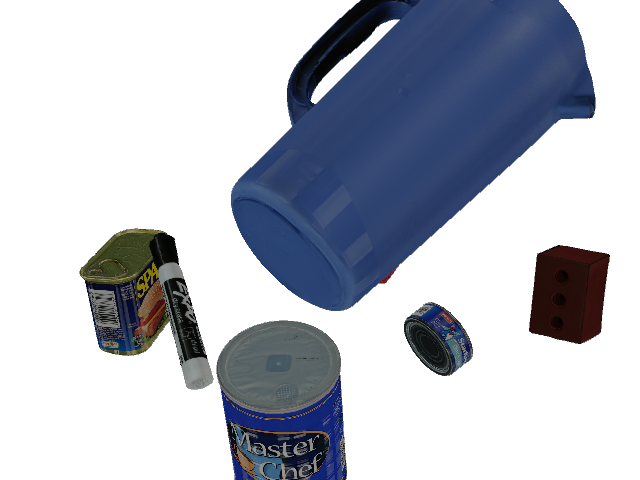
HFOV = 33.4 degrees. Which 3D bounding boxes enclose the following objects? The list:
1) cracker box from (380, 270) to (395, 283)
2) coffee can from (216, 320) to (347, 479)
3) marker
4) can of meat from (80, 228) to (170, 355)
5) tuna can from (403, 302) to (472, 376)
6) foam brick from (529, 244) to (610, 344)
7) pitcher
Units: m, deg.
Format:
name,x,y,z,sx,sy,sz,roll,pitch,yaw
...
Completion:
name,x,y,z,sx,sy,sz,roll,pitch,yaw
cracker box,0.069,-0.077,1.046,0.072,0.164,0.213,8,28,21
coffee can,-0.031,0.154,0.917,0.103,0.140,0.103,-3,38,2
marker,-0.098,0.046,0.741,0.020,0.121,0.020,-15,-30,-9
can of meat,-0.179,0.049,1.013,0.057,0.084,0.102,3,27,16
tuna can,0.139,0.118,1.269,0.033,0.086,0.086,-34,15,-23
foam brick,0.228,0.049,0.979,0.053,0.078,0.051,12,17,33
pitcher,0.050,-0.074,0.717,0.242,0.145,0.149,-43,18,-22
